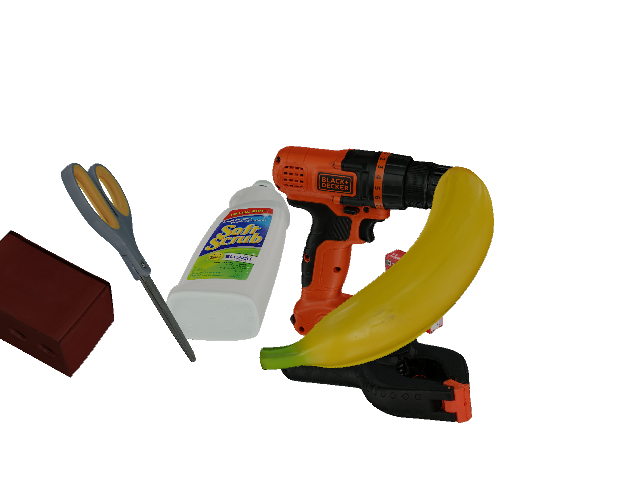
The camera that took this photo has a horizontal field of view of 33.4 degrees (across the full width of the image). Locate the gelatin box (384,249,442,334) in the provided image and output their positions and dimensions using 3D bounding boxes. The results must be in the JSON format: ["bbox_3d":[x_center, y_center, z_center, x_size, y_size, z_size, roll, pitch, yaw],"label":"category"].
[{"bbox_3d":[0.117,0.063,1.336,0.073,0.089,0.030,21,35,40],"label":"gelatin box"}]

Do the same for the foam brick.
[{"bbox_3d":[-0.179,0.041,0.682,0.078,0.051,0.053,26,-31,12],"label":"foam brick"}]

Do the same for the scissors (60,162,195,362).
[{"bbox_3d":[-0.164,0.010,0.955,0.016,0.201,0.096,-28,21,13],"label":"scissors"}]

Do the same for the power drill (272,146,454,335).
[{"bbox_3d":[0.044,0.006,1.008,0.185,0.188,0.057,9,21,17],"label":"power drill"}]

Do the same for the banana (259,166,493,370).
[{"bbox_3d":[0.051,0.011,0.571,0.070,0.037,0.197,19,41,32],"label":"banana"}]

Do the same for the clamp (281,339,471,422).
[{"bbox_3d":[0.046,0.099,0.807,0.120,0.039,0.172,-22,19,-17],"label":"clamp"}]

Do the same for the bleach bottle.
[{"bbox_3d":[-0.094,0.009,1.201,0.102,0.068,0.250,1,35,8],"label":"bleach bottle"}]
